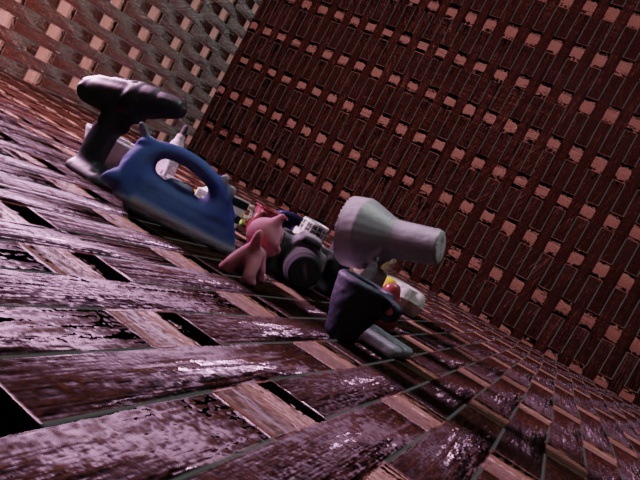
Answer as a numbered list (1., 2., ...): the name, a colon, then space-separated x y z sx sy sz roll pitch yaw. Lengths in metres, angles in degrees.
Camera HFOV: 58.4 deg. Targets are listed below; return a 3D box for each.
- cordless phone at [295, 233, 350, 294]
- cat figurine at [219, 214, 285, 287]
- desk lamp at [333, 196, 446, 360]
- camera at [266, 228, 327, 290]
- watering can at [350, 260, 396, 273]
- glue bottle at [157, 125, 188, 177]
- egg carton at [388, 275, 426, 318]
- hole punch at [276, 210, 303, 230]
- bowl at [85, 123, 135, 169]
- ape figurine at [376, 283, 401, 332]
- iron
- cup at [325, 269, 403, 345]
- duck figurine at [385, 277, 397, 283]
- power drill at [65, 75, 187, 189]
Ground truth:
1. cordless phone: 0.011 0.004 1.185 0.147 0.185 0.094 28 4 4
2. cat figurine: -0.097 0.005 0.917 0.067 0.118 0.128 28 4 3
3. desk lamp: 0.099 0.053 0.934 0.202 0.213 0.118 30 4 27
4. camera: -0.047 0.030 1.061 0.143 0.101 0.136 27 4 -13
5. watering can: 0.124 0.045 1.374 0.100 0.194 0.173 29 4 13
6. glue bottle: -0.385 -0.222 1.494 0.037 0.173 0.077 24 5 -45
7. egg carton: 0.219 0.152 1.560 0.107 0.069 0.150 26 4 -24
8. hole punch: -0.119 -0.054 1.761 0.109 0.091 0.100 24 5 -42
9. bowl: -0.468 -0.196 1.312 0.167 0.075 0.167 28 4 -2
10. ape figurine: 0.126 0.124 1.101 0.078 0.092 0.075 25 5 -38
11. iron: -0.236 -0.088 0.999 0.259 0.141 0.118 27 4 -18
12. cup: 0.058 0.107 0.819 0.117 0.095 0.092 31 5 40
13. duck figurine: 0.142 0.123 1.281 0.077 0.086 0.105 29 4 18
14. power drill: -0.376 -0.205 1.070 0.229 0.208 0.076 29 4 17
